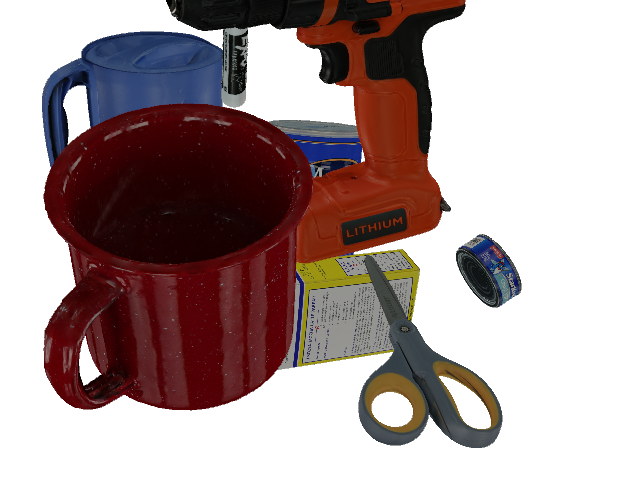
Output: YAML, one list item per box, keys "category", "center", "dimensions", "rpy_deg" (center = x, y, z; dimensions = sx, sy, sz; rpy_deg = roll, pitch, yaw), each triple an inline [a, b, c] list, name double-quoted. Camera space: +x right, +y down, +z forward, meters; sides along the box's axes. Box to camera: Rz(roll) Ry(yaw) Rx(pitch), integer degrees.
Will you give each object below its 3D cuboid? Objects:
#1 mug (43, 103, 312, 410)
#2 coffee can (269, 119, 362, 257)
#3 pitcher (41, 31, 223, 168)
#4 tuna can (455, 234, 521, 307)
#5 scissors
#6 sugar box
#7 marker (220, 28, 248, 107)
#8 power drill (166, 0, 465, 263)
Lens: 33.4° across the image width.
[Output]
- category: "mug"
  center: [-0.056, 0.016, 0.390]
  dimensions: [0.093, 0.081, 0.117]
  rpy_deg: [22, 46, 20]
- category: "coffee can"
  center: [-0.009, -0.054, 1.145]
  dimensions: [0.103, 0.140, 0.103]
  rpy_deg: [4, 11, -1]
- category: "pitcher"
  center: [-0.168, -0.072, 1.033]
  dimensions: [0.149, 0.243, 0.144]
  rpy_deg: [10, 27, 14]
- category: "tuna can"
  center: [0.200, 0.037, 1.274]
  dimensions: [0.033, 0.086, 0.086]
  rpy_deg: [-32, 8, -14]
- category: "scissors"
  center: [0.043, 0.072, 0.708]
  dimensions: [0.096, 0.016, 0.202]
  rpy_deg: [-13, 36, -25]
- category: "sugar box"
  center: [-0.003, 0.064, 0.956]
  dimensions: [0.176, 0.093, 0.048]
  rpy_deg: [-4, 30, -18]
- category: "marker"
  center: [-0.061, -0.141, 0.766]
  dimensions: [0.020, 0.020, 0.121]
  rpy_deg: [0, -32, -6]
- category: "power drill"
  center: [0.007, -0.082, 0.589]
  dimensions: [0.184, 0.188, 0.057]
  rpy_deg: [-13, 35, -21]
